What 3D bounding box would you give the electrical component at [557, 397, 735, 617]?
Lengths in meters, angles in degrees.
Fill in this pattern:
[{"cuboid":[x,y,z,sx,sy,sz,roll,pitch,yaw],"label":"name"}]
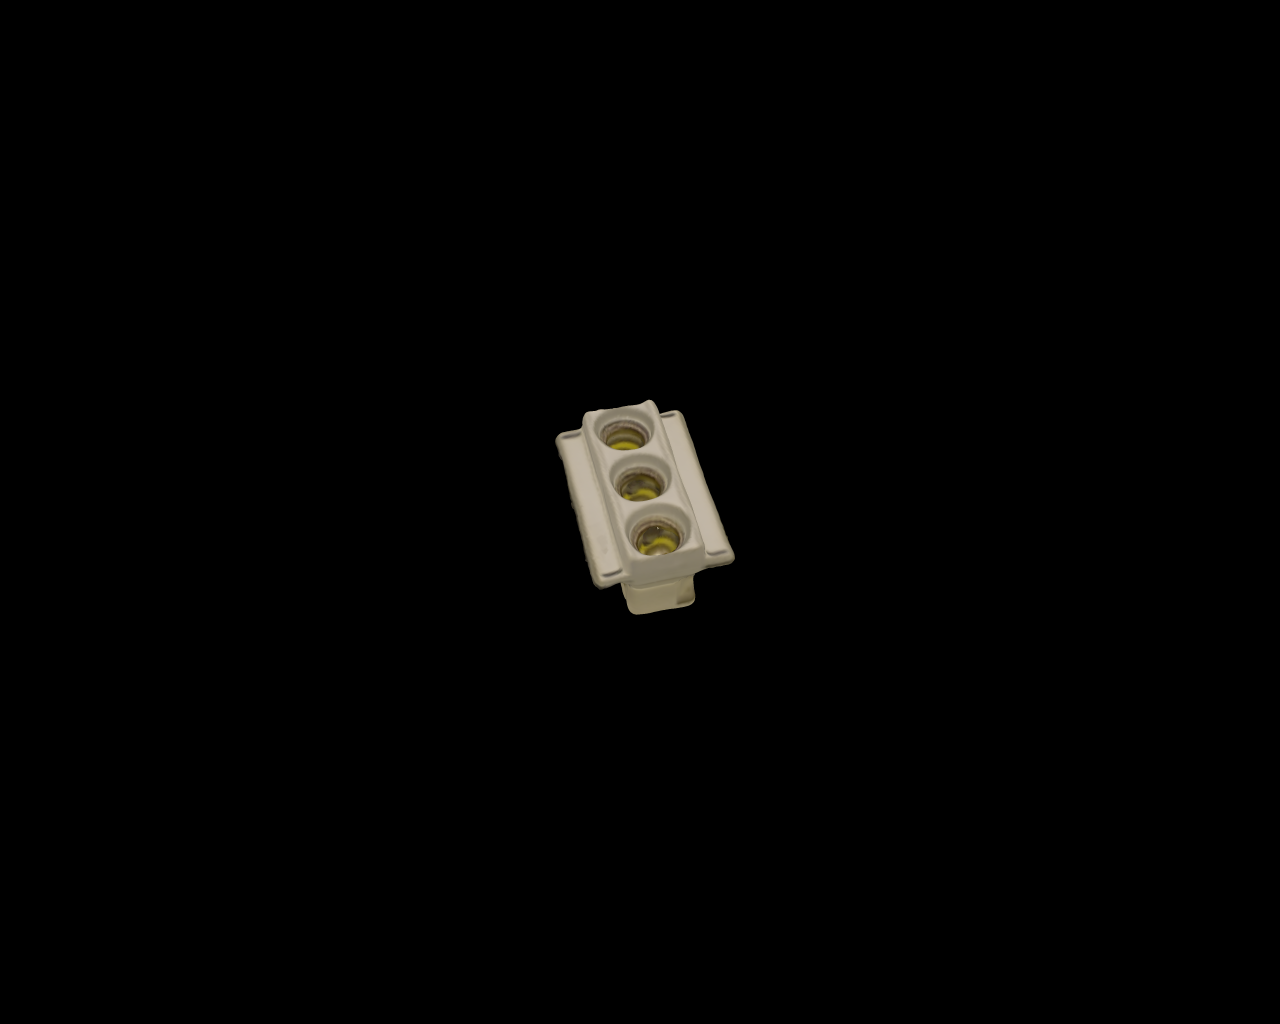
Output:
[{"cuboid":[0.001,-0.003,0.650,0.079,0.121,0.063,-11,-39,-9],"label":"electrical component"}]
